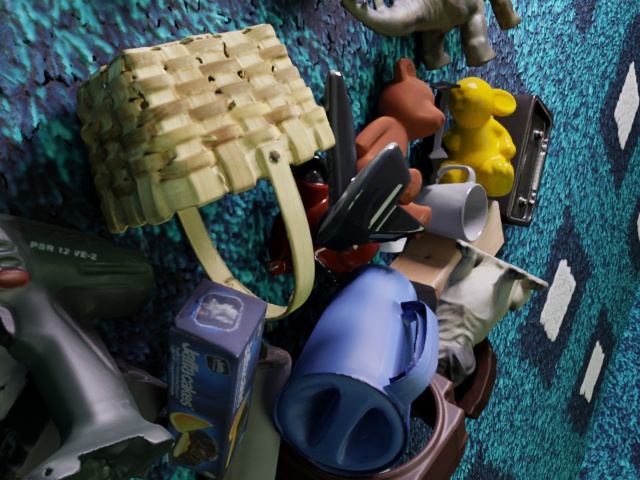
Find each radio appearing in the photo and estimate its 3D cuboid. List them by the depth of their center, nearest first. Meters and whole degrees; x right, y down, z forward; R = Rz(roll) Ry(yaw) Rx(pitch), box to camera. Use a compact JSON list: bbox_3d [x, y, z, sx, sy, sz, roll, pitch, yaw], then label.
[{"bbox_3d":[0.362,-0.141,0.997,0.131,0.073,0.229,14,90,-50],"label":"radio"}]

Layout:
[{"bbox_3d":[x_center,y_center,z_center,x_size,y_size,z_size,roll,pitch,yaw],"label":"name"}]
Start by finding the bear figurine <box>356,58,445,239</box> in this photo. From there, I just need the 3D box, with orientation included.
[{"bbox_3d":[0.108,-0.120,0.674,0.196,0.132,0.120,-54,149,-16],"label":"bear figurine"}]

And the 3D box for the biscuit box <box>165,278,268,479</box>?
[{"bbox_3d":[-0.092,0.127,0.460,0.063,0.059,0.202,-61,168,-49],"label":"biscuit box"}]

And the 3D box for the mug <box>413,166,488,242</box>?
[{"bbox_3d":[0.180,-0.055,0.786,0.080,0.107,0.109,5,91,-51],"label":"mug"}]

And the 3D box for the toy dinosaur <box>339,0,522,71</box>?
[{"bbox_3d":[0.164,-0.326,0.702,0.471,0.105,0.198,-49,126,-41],"label":"toy dinosaur"}]

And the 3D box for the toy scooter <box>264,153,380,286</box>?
[{"bbox_3d":[-0.001,-0.002,0.619,0.183,0.075,0.135,41,69,-43],"label":"toy scooter"}]

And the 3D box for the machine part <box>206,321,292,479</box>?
[{"bbox_3d":[-0.079,0.203,0.584,0.079,0.079,0.243,1,99,-49],"label":"machine part"}]

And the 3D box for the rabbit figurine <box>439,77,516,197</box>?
[{"bbox_3d":[0.244,-0.171,0.818,0.162,0.122,0.173,-51,133,-33],"label":"rabbit figurine"}]

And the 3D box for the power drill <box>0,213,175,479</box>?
[{"bbox_3d":[-0.195,0.069,0.341,0.086,0.207,0.232,-48,153,20],"label":"power drill"}]

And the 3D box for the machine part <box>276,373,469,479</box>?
[{"bbox_3d":[0.057,0.231,0.649,0.201,0.202,0.087,-38,132,-36],"label":"machine part"}]

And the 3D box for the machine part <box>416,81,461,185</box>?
[{"bbox_3d":[0.163,-0.155,0.759,0.084,0.039,0.138,-85,-178,-60],"label":"machine part"}]

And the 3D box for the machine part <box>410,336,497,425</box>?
[{"bbox_3d":[0.177,0.194,0.809,0.056,0.180,0.179,43,68,-48],"label":"machine part"}]

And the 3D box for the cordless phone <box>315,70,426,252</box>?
[{"bbox_3d":[0.032,-0.084,0.508,0.089,0.146,0.184,-7,86,-6],"label":"cordless phone"}]

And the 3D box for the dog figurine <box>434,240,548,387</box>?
[{"bbox_3d":[0.212,0.112,0.751,0.172,0.121,0.190,18,100,-46],"label":"dog figurine"}]

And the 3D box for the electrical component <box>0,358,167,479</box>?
[{"bbox_3d":[-0.192,0.158,0.457,0.134,0.058,0.115,40,72,-46],"label":"electrical component"}]
